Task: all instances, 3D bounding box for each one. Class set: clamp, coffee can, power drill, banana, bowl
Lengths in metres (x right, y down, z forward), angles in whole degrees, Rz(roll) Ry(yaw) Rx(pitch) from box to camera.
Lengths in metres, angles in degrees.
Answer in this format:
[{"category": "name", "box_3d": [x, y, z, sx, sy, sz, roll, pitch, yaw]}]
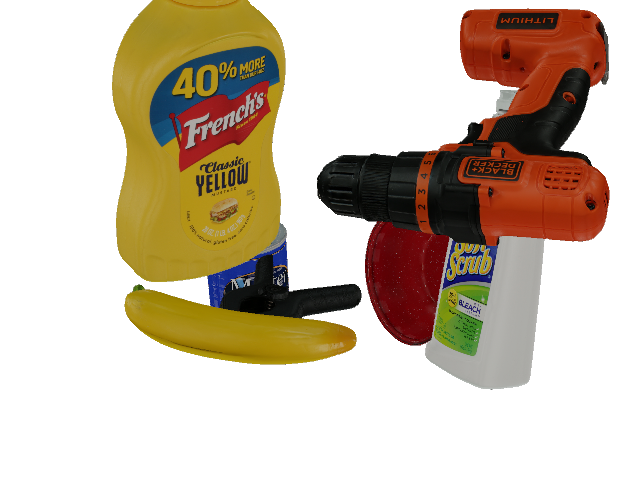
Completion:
[{"category": "clamp", "box_3d": [-0.052, 0.057, 1.053, 0.120, 0.039, 0.171, 17, 22, 34]}, {"category": "coffee can", "box_3d": [-0.090, 0.054, 1.334, 0.103, 0.140, 0.103, -2, 25, 1]}, {"category": "power drill", "box_3d": [0.106, -0.077, 0.704, 0.185, 0.187, 0.057, 7, -39, 22]}, {"category": "banana", "box_3d": [-0.074, 0.063, 0.806, 0.198, 0.037, 0.069, 12, 30, 21]}, {"category": "bowl", "box_3d": [0.123, 0.039, 1.228, 0.055, 0.162, 0.161, -11, -7, 41]}]

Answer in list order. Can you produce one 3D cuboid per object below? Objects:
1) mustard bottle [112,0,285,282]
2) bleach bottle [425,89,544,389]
[{"category": "mustard bottle", "box_3d": [-0.064, -0.074, 0.576, 0.096, 0.192, 0.058, -17, 39, -30]}, {"category": "bleach bottle", "box_3d": [0.150, -0.005, 0.926, 0.068, 0.251, 0.103, -3, 15, -28]}]
